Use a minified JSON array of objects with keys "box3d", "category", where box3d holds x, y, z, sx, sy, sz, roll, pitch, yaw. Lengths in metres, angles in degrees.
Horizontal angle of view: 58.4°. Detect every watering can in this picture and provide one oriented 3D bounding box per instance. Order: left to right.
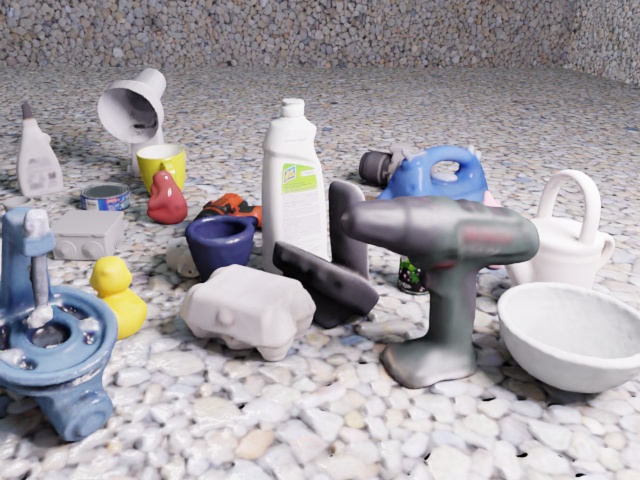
[{"box3d":[0.303,0.007,0.734,0.173,0.194,0.100,-16,30,-34],"category":"watering can"}]

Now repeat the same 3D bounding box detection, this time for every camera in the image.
[{"box3d":[0.161,-0.158,1.195,0.136,0.101,0.143,15,28,26],"category":"camera"}]

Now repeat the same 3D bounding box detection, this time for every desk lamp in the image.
[{"box3d":[-0.364,-0.240,1.192,0.118,0.214,0.203,3,25,3],"category":"desk lamp"}]

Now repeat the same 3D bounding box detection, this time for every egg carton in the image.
[{"box3d":[-0.086,0.084,0.682,0.150,0.069,0.107,13,27,21],"category":"egg carton"}]

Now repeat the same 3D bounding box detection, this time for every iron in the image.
[{"box3d":[0.233,-0.114,1.057,0.259,0.141,0.118,-14,29,-32],"category":"iron"}]

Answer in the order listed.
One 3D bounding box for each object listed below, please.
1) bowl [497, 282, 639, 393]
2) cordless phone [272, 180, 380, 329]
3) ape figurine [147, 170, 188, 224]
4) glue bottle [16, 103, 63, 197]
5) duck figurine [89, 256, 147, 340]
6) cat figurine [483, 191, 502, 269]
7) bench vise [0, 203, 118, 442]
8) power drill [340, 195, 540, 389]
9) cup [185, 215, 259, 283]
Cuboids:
[{"box3d":[0.276,0.117,0.636,0.167,0.075,0.167,2,25,-1],"category":"bowl"},{"box3d":[0.007,0.003,0.729,0.147,0.185,0.094,22,31,36],"category":"cordless phone"},{"box3d":[-0.268,-0.077,0.992,0.075,0.092,0.078,18,29,30],"category":"ape figurine"},{"box3d":[-0.533,-0.169,1.072,0.078,0.173,0.037,-17,31,-35],"category":"glue bottle"},{"box3d":[-0.252,0.064,0.692,0.078,0.086,0.104,-4,25,-14],"category":"duck figurine"},{"box3d":[0.263,-0.022,0.887,0.067,0.118,0.128,12,26,21],"category":"cat figurine"},{"box3d":[-0.282,0.062,0.533,0.206,0.220,0.122,13,27,22],"category":"bench vise"},{"box3d":[0.123,0.049,0.611,0.230,0.208,0.075,-8,27,-22],"category":"power drill"},{"box3d":[-0.127,0.020,0.789,0.091,0.095,0.118,18,29,31],"category":"cup"}]
